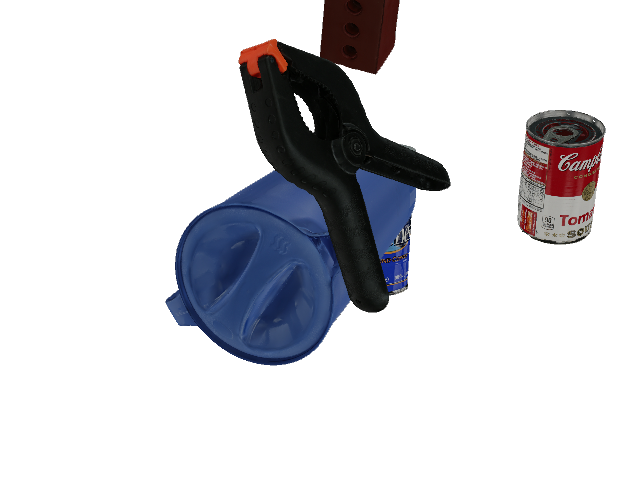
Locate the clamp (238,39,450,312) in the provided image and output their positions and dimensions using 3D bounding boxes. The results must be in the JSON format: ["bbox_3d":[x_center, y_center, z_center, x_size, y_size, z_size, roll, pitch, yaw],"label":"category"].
[{"bbox_3d":[0.009,-0.041,0.635,0.039,0.120,0.171,-19,-49,43],"label":"clamp"}]

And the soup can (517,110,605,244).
[{"bbox_3d":[0.213,-0.056,0.953,0.068,0.102,0.068,-1,32,0],"label":"soup can"}]

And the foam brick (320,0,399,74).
[{"bbox_3d":[0.034,-0.187,0.882,0.053,0.078,0.051,17,47,13],"label":"foam brick"}]

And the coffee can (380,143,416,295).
[{"bbox_3d":[0.041,-0.024,1.070,0.103,0.140,0.103,2,13,-1],"label":"coffee can"}]

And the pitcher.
[{"bbox_3d":[-0.015,-0.005,0.897,0.149,0.145,0.242,22,29,15],"label":"pitcher"}]
